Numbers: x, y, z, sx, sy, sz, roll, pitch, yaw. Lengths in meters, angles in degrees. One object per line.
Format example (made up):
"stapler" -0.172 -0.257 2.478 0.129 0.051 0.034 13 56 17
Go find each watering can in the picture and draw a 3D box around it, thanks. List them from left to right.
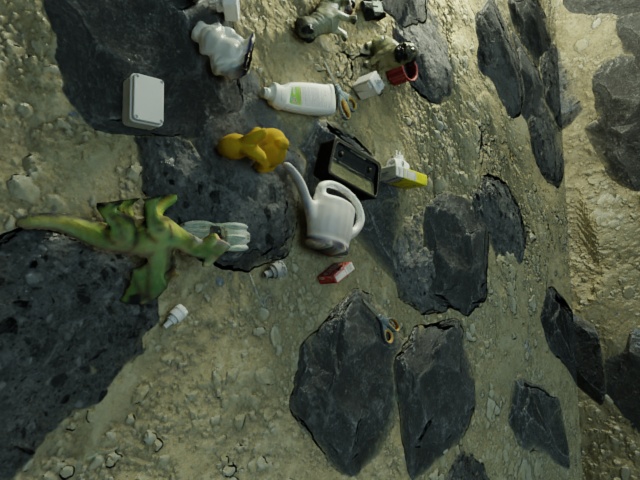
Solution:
"watering can" 0.005 -0.075 1.498 0.345 0.103 0.227 23 69 -39

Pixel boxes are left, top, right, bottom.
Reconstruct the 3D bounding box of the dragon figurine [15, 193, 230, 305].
"dragon figurine" -0.399 0.026 1.108 0.412 0.122 0.241 -12 101 -24

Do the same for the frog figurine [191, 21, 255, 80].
"frog figurine" -0.257 -0.492 1.339 0.159 0.122 0.138 13 83 -5
